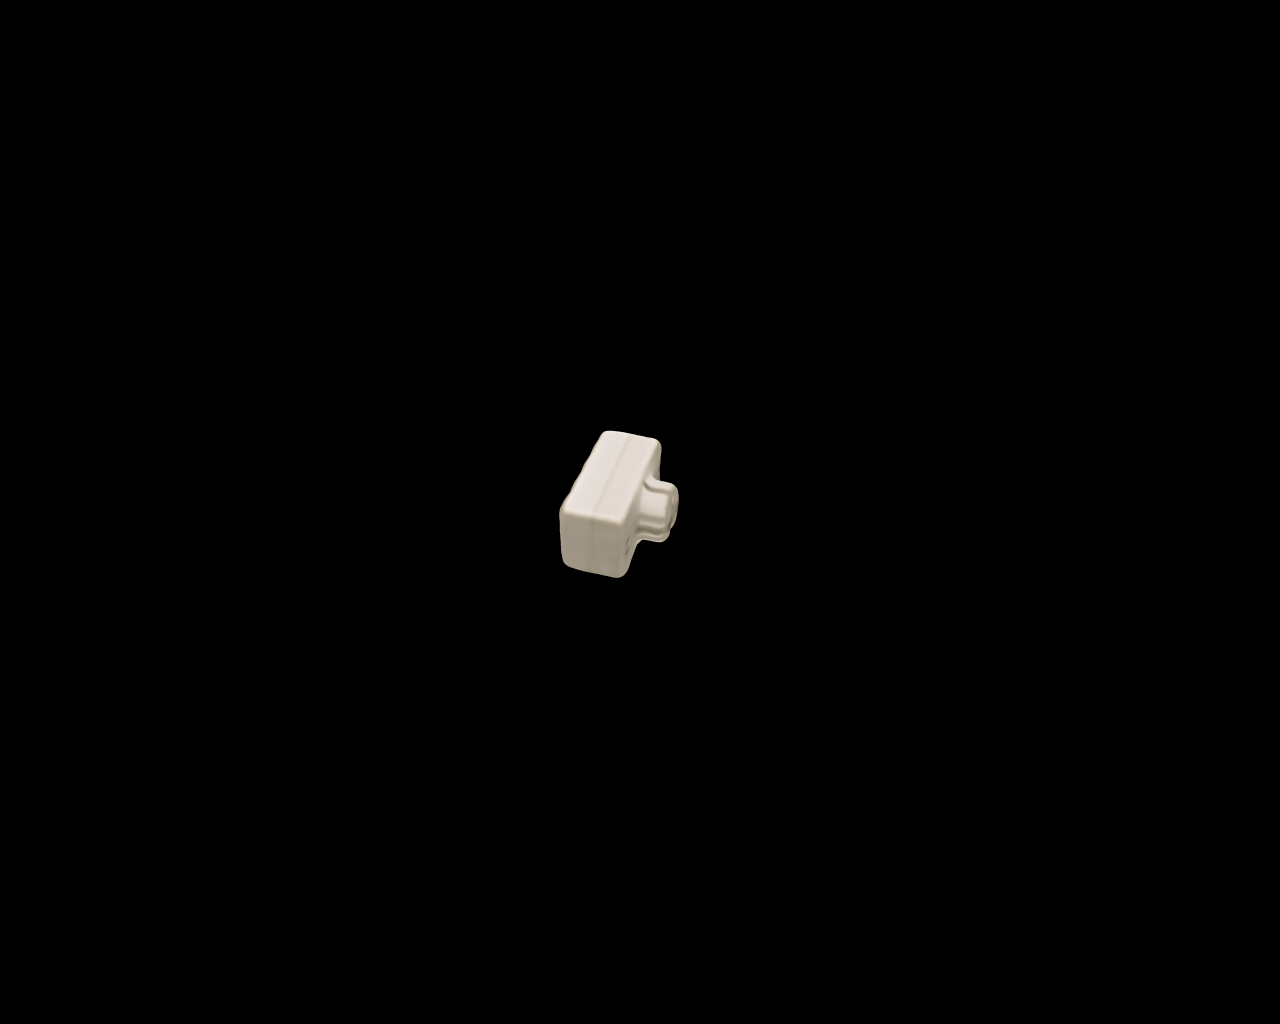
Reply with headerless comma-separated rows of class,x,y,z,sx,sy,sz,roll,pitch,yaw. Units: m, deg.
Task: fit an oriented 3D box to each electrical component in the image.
electrical component,0.001,-0.003,0.650,0.076,0.047,0.083,11,43,12
